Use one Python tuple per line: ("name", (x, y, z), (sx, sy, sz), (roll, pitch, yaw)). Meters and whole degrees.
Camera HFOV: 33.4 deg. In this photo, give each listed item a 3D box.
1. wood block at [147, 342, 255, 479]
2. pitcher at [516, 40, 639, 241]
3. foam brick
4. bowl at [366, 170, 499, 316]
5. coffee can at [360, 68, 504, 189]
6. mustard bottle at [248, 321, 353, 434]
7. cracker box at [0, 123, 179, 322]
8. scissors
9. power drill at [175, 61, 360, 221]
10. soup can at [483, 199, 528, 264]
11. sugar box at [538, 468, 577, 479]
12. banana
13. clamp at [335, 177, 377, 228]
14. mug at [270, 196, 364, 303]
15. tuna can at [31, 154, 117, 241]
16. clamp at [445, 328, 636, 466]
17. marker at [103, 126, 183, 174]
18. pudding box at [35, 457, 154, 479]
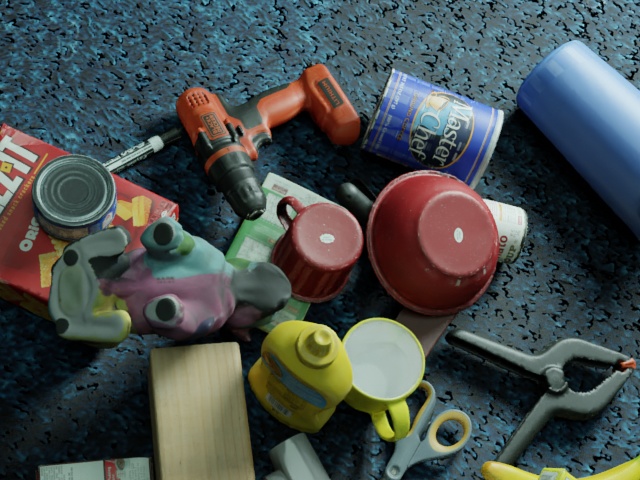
("wood block", (-0.116, 0.214, 1.046), (0.090, 0.091, 0.206), (-3, 66, -13))
("pitcher", (0.360, -0.125, 1.291), (0.145, 0.149, 0.243), (-39, 74, -8))
("foam brick", (0.105, 0.098, 1.168), (0.053, 0.051, 0.078), (36, 63, 7))
("bowl", (0.133, -0.002, 1.135), (0.161, 0.055, 0.162), (4, 79, -22))
("coffee can", (0.130, -0.128, 1.249), (0.140, 0.103, 0.102), (21, 63, -1))
("mustard bottle", (-0.016, 0.128, 1.050), (0.096, 0.192, 0.058), (41, 64, 8))
("cracker box", (-0.279, -0.006, 1.126), (0.213, 0.072, 0.164), (25, 62, 1))
("scissors", (0.097, 0.244, 1.115), (0.096, 0.016, 0.201), (17, 63, 4))
("power drill", (-0.051, -0.120, 1.225), (0.187, 0.057, 0.184), (-20, 64, -21))
("soup can", (0.179, -0.014, 1.225), (0.102, 0.069, 0.068), (12, 64, -6))
("sugar box", (0.284, 0.316, 1.081), (0.176, 0.048, 0.093), (37, 72, -12))
("banana", (0.262, 0.257, 1.126), (0.197, 0.037, 0.069), (-4, 87, -16))
("clamp", (0.078, -0.006, 1.184), (0.171, 0.120, 0.039), (46, 106, 9))
("mug", (-0.008, 0.001, 1.156), (0.093, 0.082, 0.117), (-29, 76, -24))
("tuna can", (-0.250, -0.044, 1.089), (0.086, 0.034, 0.086), (4, 64, -9))
("clamp", (0.251, 0.169, 1.173), (0.209, 0.036, 0.164), (-3, 68, -12))
("marker", (-0.209, -0.098, 1.212), (0.121, 0.020, 0.020), (-32, 75, -22))
("pudding box", (-0.215, 0.260, 1.034), (0.113, 0.039, 0.090), (-4, 67, -11))
